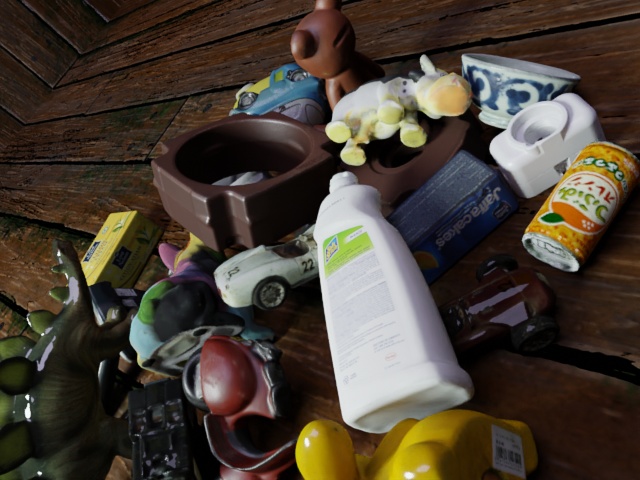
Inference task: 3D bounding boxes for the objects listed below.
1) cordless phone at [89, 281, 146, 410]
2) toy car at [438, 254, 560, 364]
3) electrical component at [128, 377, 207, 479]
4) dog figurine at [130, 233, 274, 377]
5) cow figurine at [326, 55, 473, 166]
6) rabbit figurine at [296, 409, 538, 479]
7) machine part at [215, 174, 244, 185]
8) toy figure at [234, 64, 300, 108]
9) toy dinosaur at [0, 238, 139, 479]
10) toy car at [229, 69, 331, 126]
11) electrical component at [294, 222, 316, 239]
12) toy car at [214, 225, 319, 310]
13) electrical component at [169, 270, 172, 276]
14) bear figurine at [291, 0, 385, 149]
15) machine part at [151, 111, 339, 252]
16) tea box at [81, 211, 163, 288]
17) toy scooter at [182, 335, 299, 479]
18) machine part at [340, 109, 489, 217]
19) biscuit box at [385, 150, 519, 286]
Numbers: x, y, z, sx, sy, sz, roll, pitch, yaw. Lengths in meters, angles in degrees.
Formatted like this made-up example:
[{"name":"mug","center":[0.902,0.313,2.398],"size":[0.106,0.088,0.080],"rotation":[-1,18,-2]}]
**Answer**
[{"name":"cordless phone","center":[-0.307,0.163,0.779],"size":[0.147,0.088,0.184],"rotation":[19,95,60]},{"name":"toy car","center":[0.110,0.086,0.480],"size":[0.202,0.053,0.089],"rotation":[-31,44,17]},{"name":"electrical component","center":[-0.154,0.212,0.554],"size":[0.058,0.114,0.134],"rotation":[-12,38,-12]},{"name":"dog figurine","center":[-0.162,0.055,0.663],"size":[0.108,0.191,0.219],"rotation":[-43,53,15]},{"name":"cow figurine","center":[0.091,-0.154,0.606],"size":[0.167,0.068,0.098],"rotation":[-14,45,33]},{"name":"rabbit figurine","center":[0.051,0.190,0.384],"size":[0.173,0.162,0.122],"rotation":[-31,50,46]},{"name":"machine part","center":[-0.158,-0.081,0.880],"size":[0.139,0.039,0.084],"rotation":[-25,48,22]},{"name":"toy figure","center":[-0.071,-0.239,0.904],"size":[0.180,0.082,0.089],"rotation":[-14,47,31]},{"name":"toy dinosaur","center":[-0.281,0.225,0.600],"size":[0.105,0.198,0.471],"rotation":[-20,77,44]},{"name":"toy car","center":[-0.050,-0.180,0.825],"size":[0.162,0.109,0.103],"rotation":[-25,57,12]},{"name":"electrical component","center":[-0.001,-0.002,0.680],"size":[0.063,0.021,0.094],"rotation":[-27,42,22]},{"name":"toy car","center":[-0.017,0.019,0.598],"size":[0.202,0.056,0.074],"rotation":[-24,23,-18]},{"name":"electrical component","center":[-0.207,0.082,0.775],"size":[0.078,0.045,0.102],"rotation":[-22,45,26]},{"name":"bear figurine","center":[0.013,-0.217,0.716],"size":[0.132,0.195,0.120],"rotation":[5,64,46]},{"name":"machine part","center":[-0.092,-0.081,0.689],"size":[0.201,0.087,0.201],"rotation":[-30,44,-31]},{"name":"tea box","center":[-0.359,0.037,0.936],"size":[0.098,0.068,0.169],"rotation":[-3,56,40]},{"name":"toy scooter","center":[-0.056,0.171,0.518],"size":[0.135,0.075,0.184],"rotation":[-23,70,22]},{"name":"machine part","center":[0.106,-0.098,0.639],"size":[0.179,0.056,0.179],"rotation":[-24,45,26]},{"name":"biscuit box","center":[0.102,0.001,0.552],"size":[0.202,0.059,0.063],"rotation":[-42,38,6]}]
